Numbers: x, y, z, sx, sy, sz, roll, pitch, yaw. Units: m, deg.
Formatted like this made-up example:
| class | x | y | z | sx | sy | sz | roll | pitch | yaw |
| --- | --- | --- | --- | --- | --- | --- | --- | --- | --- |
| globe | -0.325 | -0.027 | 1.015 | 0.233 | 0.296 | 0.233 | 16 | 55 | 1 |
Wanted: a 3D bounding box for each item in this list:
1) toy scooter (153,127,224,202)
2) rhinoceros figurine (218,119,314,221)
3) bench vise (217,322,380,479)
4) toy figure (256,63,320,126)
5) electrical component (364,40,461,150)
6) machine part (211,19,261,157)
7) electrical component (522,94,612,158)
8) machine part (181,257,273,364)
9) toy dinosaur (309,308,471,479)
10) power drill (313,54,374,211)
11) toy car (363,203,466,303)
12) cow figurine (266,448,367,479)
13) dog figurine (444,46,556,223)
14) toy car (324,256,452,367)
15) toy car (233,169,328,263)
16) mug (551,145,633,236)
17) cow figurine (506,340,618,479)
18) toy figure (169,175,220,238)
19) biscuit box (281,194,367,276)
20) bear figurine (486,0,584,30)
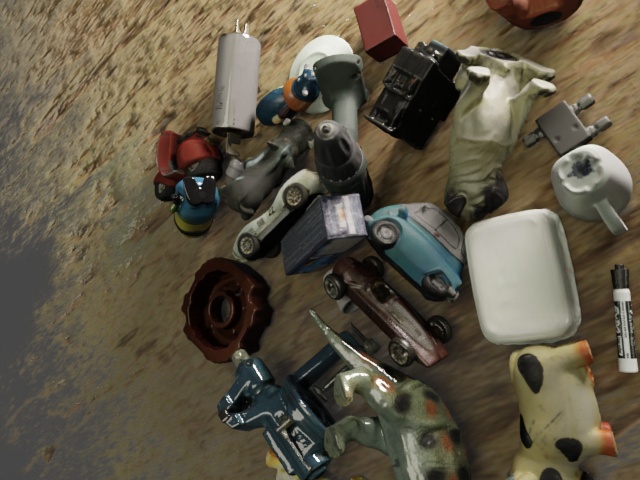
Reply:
| class | x | y | z | sx | sy | sz | roll | pitch | yaw |
| --- | --- | --- | --- | --- | --- | --- | --- | --- | --- |
| toy scooter | -0.256 | -0.159 | 1.010 | 0.184 | 0.075 | 0.135 | -19 | 73 | 36 |
| rhinoceros figurine | -0.083 | -0.118 | 0.856 | 0.073 | 0.112 | 0.190 | 41 | 70 | -6 |
| bench vise | -0.023 | 0.213 | 0.789 | 0.240 | 0.128 | 0.224 | -41 | 50 | -1 |
| toy figure | -0.046 | -0.231 | 0.869 | 0.154 | 0.058 | 0.064 | -15 | 91 | 49 |
| electrical component | 0.134 | -0.197 | 0.727 | 0.058 | 0.115 | 0.134 | 40 | 108 | 28 |
| machine part | -0.148 | -0.268 | 0.945 | 0.079 | 0.079 | 0.243 | 2 | 85 | 34 |
| electrical component | 0.302 | -0.134 | 0.662 | 0.094 | 0.021 | 0.063 | -34 | 68 | 26 |
| machine part | -0.160 | 0.119 | 0.924 | 0.180 | 0.056 | 0.179 | -5 | 80 | 34 |
| toy dinosaur | 0.117 | 0.261 | 0.661 | 0.131 | 0.192 | 0.405 | -44 | 54 | 53 |
| power drill | 0.033 | -0.155 | 0.743 | 0.086 | 0.231 | 0.207 | -11 | 62 | 9 |
| toy car | 0.137 | 0.004 | 0.712 | 0.162 | 0.109 | 0.103 | 42 | 88 | 18 |
| cow figurine | -0.013 | 0.372 | 0.792 | 0.168 | 0.068 | 0.098 | 15 | 99 | 35 |
| dog figurine | 0.208 | -0.137 | 0.696 | 0.121 | 0.172 | 0.190 | 20 | 127 | 11 |
| toy car | 0.091 | 0.089 | 0.728 | 0.202 | 0.089 | 0.053 | 43 | 137 | 36 |
| toy car | -0.064 | -0.033 | 0.865 | 0.201 | 0.073 | 0.056 | -44 | 67 | 22 |
| mug | 0.304 | -0.055 | 0.601 | 0.081 | 0.107 | 0.109 | -27 | 69 | 30 |
| cow figurine | 0.263 | 0.217 | 0.612 | 0.127 | 0.085 | 0.195 | -13 | 80 | 26 |
| toy figure | -0.216 | -0.057 | 0.923 | 0.180 | 0.082 | 0.089 | 155 | 133 | -70 |
| biscuit box | -0.002 | -0.002 | 0.766 | 0.202 | 0.059 | 0.063 | 139 | 122 | -65 |
| bear figurine | 0.264 | -0.367 | 0.654 | 0.120 | 0.132 | 0.195 | -6 | 87 | 31 |
